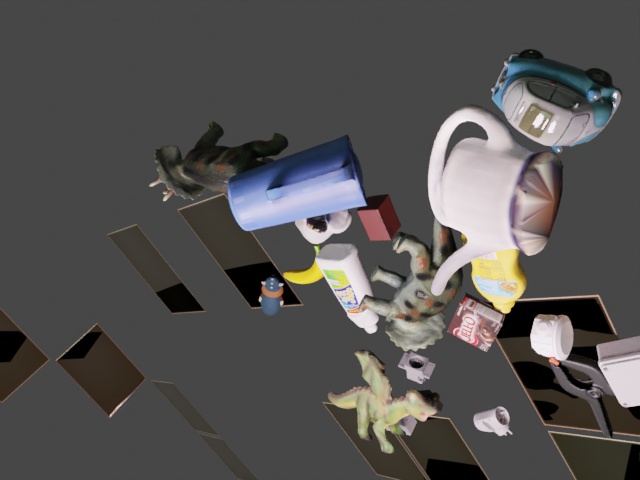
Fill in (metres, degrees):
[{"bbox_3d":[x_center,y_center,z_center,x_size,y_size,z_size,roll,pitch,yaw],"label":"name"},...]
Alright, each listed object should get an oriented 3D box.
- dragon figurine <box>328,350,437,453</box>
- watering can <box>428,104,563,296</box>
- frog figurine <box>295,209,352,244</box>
[{"bbox_3d":[0.141,0.408,1.395,0.412,0.123,0.240,14,109,49],"label":"dragon figurine"},{"bbox_3d":[0.262,-0.037,0.821,0.226,0.105,0.342,25,124,50],"label":"watering can"},{"bbox_3d":[0.003,-0.055,1.090,0.138,0.124,0.158,13,171,19],"label":"frog figurine"}]
